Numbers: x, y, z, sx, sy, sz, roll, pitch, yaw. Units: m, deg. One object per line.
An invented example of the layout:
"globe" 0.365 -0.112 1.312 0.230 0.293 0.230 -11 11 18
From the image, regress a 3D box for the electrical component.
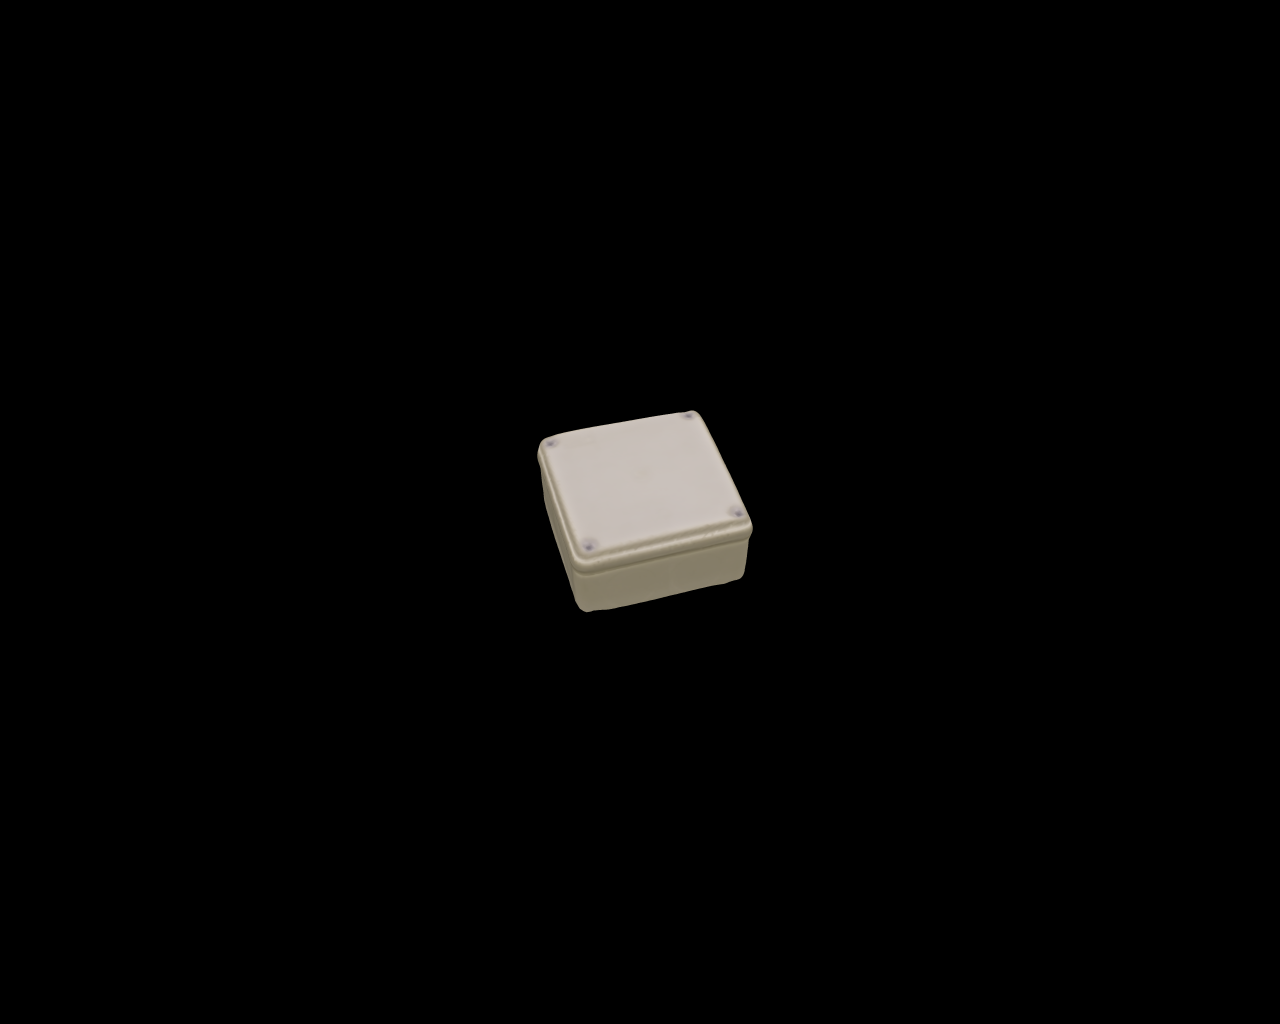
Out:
"electrical component" 0.001 -0.003 0.650 0.109 0.056 0.109 -11 47 -11
